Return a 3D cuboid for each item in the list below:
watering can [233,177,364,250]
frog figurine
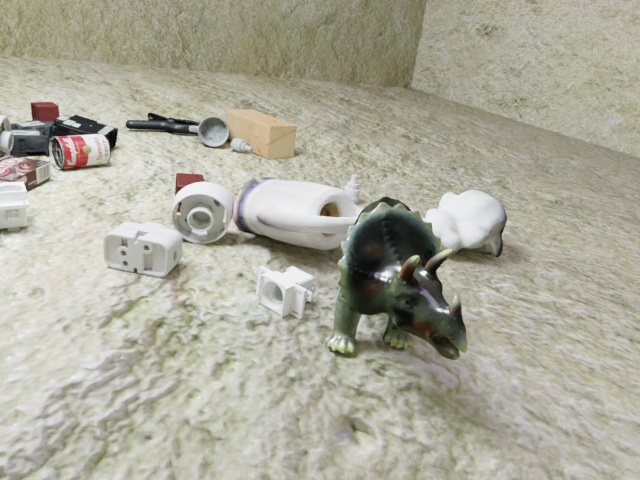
[{"bbox_3d":[0.003,-0.044,0.876,0.225,0.103,0.349,12,10,29],"label":"watering can"},{"bbox_3d":[0.247,-0.035,0.924,0.159,0.120,0.141,11,39,-23],"label":"frog figurine"}]
